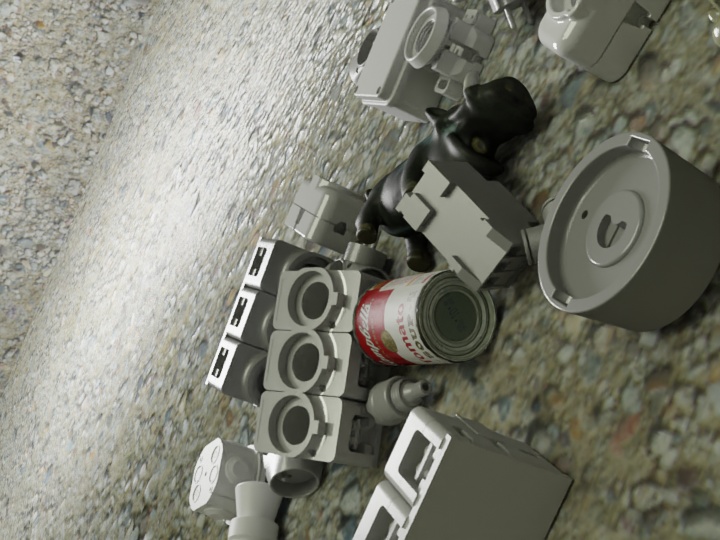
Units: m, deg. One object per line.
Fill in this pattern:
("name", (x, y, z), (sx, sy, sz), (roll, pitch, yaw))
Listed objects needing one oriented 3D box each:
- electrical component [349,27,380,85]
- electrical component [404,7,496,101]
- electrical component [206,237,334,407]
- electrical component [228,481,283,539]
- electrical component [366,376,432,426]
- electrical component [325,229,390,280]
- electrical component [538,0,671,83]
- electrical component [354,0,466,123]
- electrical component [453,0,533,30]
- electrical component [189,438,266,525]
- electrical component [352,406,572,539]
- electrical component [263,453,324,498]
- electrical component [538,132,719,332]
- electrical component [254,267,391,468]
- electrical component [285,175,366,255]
("electrical component", (0.024, -0.202, 1.088), (0.077, 0.044, 0.079), (-35, 39, 51))
("electrical component", (0.077, -0.198, 0.952), (0.078, 0.057, 0.058), (-65, 23, 6))
("electrical component", (-0.072, 0.055, 1.012), (0.062, 0.089, 0.150), (9, 78, 67))
("electrical component", (-0.094, 0.224, 0.969), (0.045, 0.045, 0.055), (-40, 36, 48))
("electrical component", (0.033, 0.097, 0.818), (0.061, 0.035, 0.035), (-32, 42, 51))
("electrical component", (0.000, 0.000, 0.962), (0.077, 0.044, 0.079), (7, 76, 66))
("electrical component", (0.169, -0.186, 0.739), (0.095, 0.059, 0.053), (-60, 24, 17))
("electrical component", (0.049, -0.202, 1.017), (0.113, 0.057, 0.078), (-67, 23, 1))
("electrical component", (0.121, -0.234, 0.880), (0.047, 0.083, 0.075), (-21, 89, 60))
("electrical component", (-0.128, 0.206, 1.051), (0.080, 0.051, 0.080), (-47, 31, 40))
("electrical component", (0.048, 0.168, 0.650), (0.150, 0.089, 0.062), (-66, 23, 5))
("electrical component", (-0.049, 0.146, 0.941), (0.079, 0.043, 0.077), (-51, 28, 34))
("electrical component", (0.159, -0.017, 0.610), (0.108, 0.060, 0.108), (-47, 31, 40))
("electrical component", (-0.029, 0.078, 0.869), (0.089, 0.062, 0.150), (-1, 77, 41))
("electrical component", (-0.031, -0.056, 1.066), (0.059, 0.054, 0.095), (-66, 23, 4))
